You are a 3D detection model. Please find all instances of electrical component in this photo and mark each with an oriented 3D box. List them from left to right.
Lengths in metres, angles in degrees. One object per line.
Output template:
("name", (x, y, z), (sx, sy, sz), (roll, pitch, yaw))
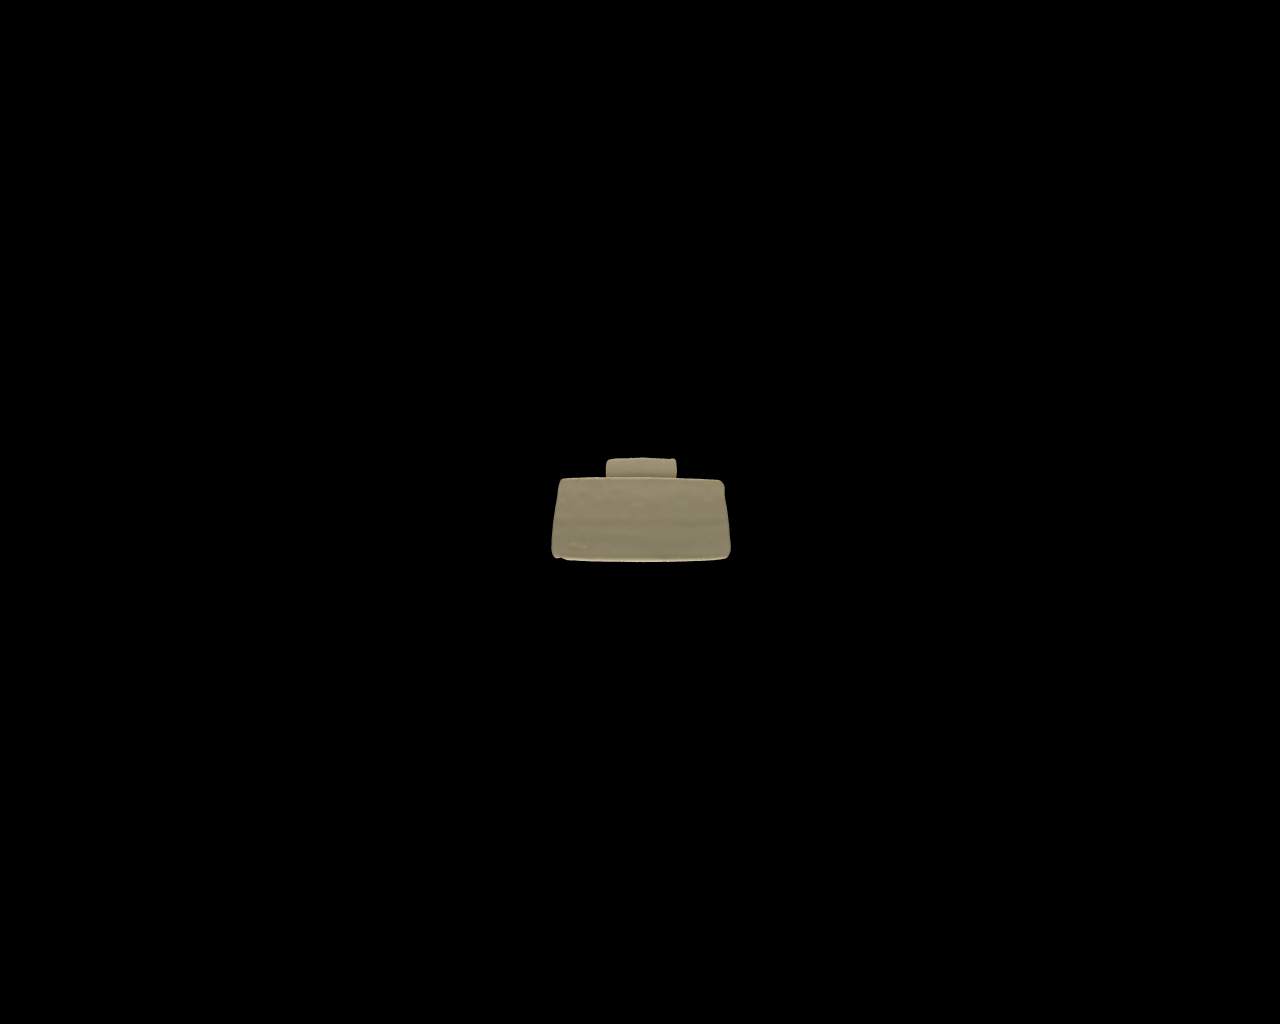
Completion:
("electrical component", (0.001, -0.003, 0.650), (0.108, 0.060, 0.108), (0, 0, 0))
